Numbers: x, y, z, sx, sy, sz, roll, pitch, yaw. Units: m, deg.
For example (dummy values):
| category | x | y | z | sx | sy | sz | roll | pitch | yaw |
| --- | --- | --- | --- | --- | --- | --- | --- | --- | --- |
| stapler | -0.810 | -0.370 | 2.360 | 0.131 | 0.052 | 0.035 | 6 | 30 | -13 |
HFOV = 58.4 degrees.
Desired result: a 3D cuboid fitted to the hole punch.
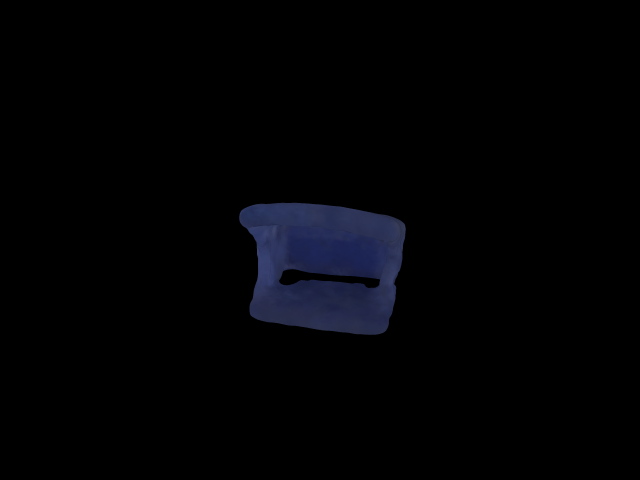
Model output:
| category | x | y | z | sx | sy | sz | roll | pitch | yaw |
| --- | --- | --- | --- | --- | --- | --- | --- | --- | --- |
| hole punch | 0.004 | 0.001 | 0.400 | 0.108 | 0.091 | 0.101 | 5 | 28 | 10 |
